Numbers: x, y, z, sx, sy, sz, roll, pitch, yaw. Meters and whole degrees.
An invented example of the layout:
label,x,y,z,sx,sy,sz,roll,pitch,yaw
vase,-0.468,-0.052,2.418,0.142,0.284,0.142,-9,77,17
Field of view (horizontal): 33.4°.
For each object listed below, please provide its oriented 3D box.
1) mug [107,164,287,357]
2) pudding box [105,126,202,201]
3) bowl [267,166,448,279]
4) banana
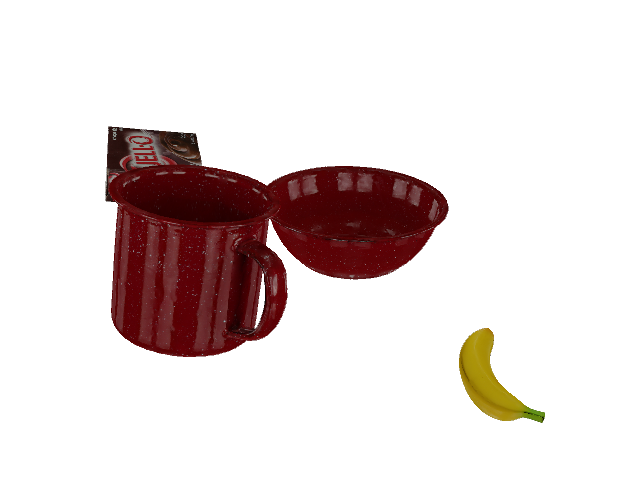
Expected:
label,x,y,z,sx,sy,sz,roll,pitch,yaw
mug,-0.063,0.015,0.582,0.117,0.081,0.093,23,26,34
pudding box,-0.164,-0.072,1.039,0.090,0.039,0.113,4,24,-13
bowl,0.028,-0.011,0.919,0.162,0.055,0.162,1,25,-1
banana,0.198,0.160,1.263,0.069,0.037,0.198,10,25,-15
